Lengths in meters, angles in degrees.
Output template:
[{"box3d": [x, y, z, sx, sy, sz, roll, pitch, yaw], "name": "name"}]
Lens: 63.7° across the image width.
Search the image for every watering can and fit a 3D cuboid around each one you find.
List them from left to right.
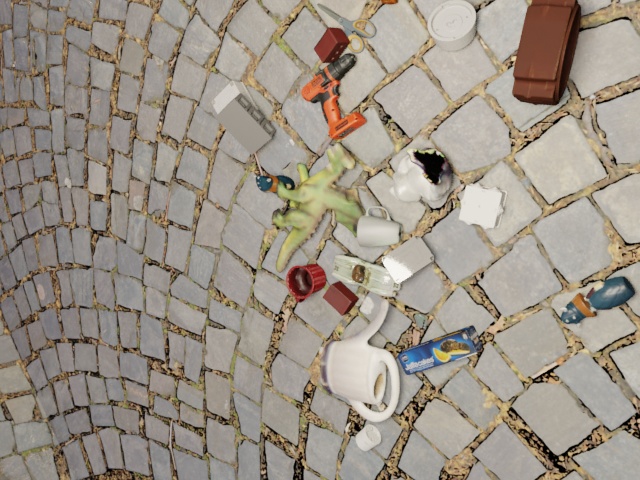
[{"box3d": [0.104, 0.310, 1.360, 0.224, 0.105, 0.345, 3, 102, 32], "name": "watering can"}]

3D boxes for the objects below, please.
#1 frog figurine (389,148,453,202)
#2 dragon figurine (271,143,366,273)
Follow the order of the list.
[{"box3d": [0.246, -0.146, 1.262, 0.138, 0.124, 0.156, 42, 151, 12], "name": "frog figurine"}, {"box3d": [0.004, -0.071, 1.408, 0.243, 0.124, 0.404, 16, 111, 21], "name": "dragon figurine"}]
